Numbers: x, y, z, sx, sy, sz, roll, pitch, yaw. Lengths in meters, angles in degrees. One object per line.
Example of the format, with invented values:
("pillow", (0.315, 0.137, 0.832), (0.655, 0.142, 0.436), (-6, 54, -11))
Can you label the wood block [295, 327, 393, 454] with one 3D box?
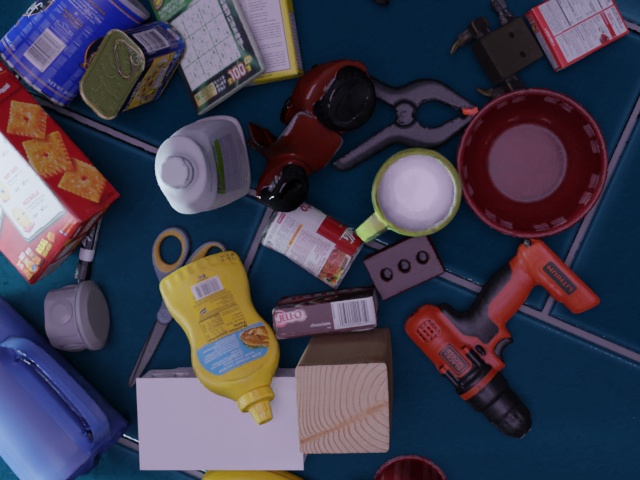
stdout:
("wood block", (0.030, 0.155, 1.130), (0.091, 0.206, 0.090), (-2, 95, 5))

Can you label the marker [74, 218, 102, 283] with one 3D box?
("marker", (-0.266, -0.008, 1.239), (0.020, 0.020, 0.121), (13, 96, 4))

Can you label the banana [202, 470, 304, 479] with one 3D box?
("banana", (-0.054, 0.296, 1.238), (0.198, 0.037, 0.070), (13, 115, 6))

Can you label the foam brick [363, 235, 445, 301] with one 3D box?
("foam brick", (0.095, 0.027, 1.191), (0.078, 0.051, 0.053), (-27, 92, 7))

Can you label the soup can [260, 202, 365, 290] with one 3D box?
("soup can", (-0.008, 0.001, 1.191), (0.102, 0.068, 0.068), (31, 97, 3))

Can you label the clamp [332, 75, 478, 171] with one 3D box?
("clamp", (0.088, -0.148, 1.184), (0.171, 0.039, 0.120), (-10, 97, 7))

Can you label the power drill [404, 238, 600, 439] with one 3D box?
("power drill", (0.216, 0.103, 1.183), (0.188, 0.057, 0.184), (-43, 90, 7))

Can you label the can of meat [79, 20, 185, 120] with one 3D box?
("can of meat", (-0.203, -0.188, 1.168), (0.057, 0.083, 0.102), (45, 125, 8))

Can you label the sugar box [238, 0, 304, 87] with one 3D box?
("sugar box", (-0.078, -0.263, 1.185), (0.093, 0.048, 0.176), (-8, 92, 11))

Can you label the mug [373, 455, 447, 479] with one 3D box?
("mug", (0.089, 0.295, 1.199), (0.117, 0.081, 0.093), (13, 96, 4))

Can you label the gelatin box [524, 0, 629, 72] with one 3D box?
("gelatin box", (0.278, -0.235, 1.155), (0.089, 0.030, 0.073), (-29, 92, -5))

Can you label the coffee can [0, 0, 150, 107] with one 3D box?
("coffee can", (-0.272, -0.232, 1.178), (0.103, 0.102, 0.140), (44, 97, 0))

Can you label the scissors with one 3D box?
("scissors", (-0.189, 0.068, 1.238), (0.096, 0.016, 0.202), (42, 96, -2))

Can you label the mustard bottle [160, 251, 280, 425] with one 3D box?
("mustard bottle", (-0.098, 0.113, 1.166), (0.096, 0.058, 0.192), (-23, 70, -10))

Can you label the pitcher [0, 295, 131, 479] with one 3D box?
("pitcher", (-0.335, 0.166, 1.203), (0.149, 0.145, 0.243), (-43, 87, 7))

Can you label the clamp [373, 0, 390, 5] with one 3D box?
("clamp", (0.039, -0.383, 1.169), (0.210, 0.036, 0.164), (38, 97, 1))

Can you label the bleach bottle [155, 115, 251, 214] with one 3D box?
("bleach bottle", (-0.125, -0.081, 1.102), (0.068, 0.250, 0.102), (-11, 94, 6))

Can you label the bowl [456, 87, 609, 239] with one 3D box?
("bowl", (0.229, -0.084, 1.166), (0.162, 0.055, 0.162), (0, 95, 5))

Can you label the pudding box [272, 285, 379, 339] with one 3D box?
("pudding box", (0.008, 0.079, 1.185), (0.113, 0.090, 0.039), (-6, 96, 5))

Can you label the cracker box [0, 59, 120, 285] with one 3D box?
("cracker box", (-0.338, -0.077, 1.176), (0.213, 0.072, 0.164), (49, 137, 0))
